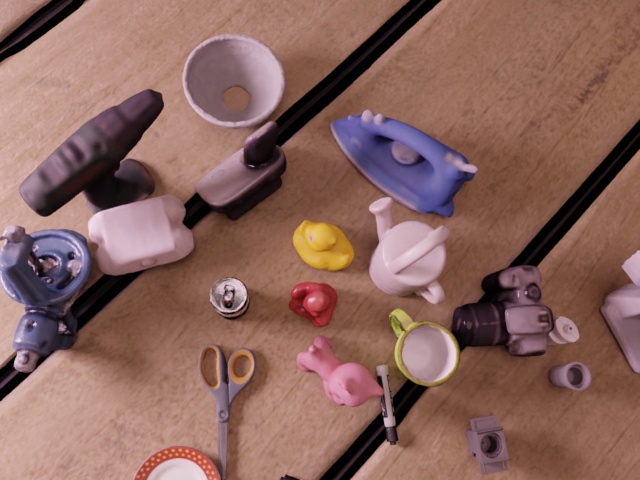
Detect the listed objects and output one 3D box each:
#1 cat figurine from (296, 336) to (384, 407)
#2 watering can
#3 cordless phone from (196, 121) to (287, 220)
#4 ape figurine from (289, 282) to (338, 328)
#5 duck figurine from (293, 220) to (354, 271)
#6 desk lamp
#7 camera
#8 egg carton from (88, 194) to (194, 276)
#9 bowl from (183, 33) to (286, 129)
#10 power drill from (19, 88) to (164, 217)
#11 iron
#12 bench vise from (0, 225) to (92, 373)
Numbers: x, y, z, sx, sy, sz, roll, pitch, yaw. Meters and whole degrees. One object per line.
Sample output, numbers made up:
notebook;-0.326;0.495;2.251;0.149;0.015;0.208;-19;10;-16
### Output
cat figurine;0.029;0.199;0.848;0.128;0.117;0.067;43;77;5
watering can;0.132;0.018;0.862;0.173;0.194;0.101;35;76;3
cordless phone;-0.120;-0.115;0.871;0.148;0.185;0.094;-42;84;-13
ape figurine;-0.006;0.096;0.882;0.076;0.092;0.078;-20;80;-10
duck figurine;0.008;0.003;0.908;0.104;0.086;0.077;31;76;2
desk lamp;0.537;0.090;0.877;0.118;0.213;0.203;-24;80;-10
camera;0.284;0.114;0.903;0.137;0.100;0.143;-3;77;-6
egg carton;-0.276;-0.007;0.889;0.150;0.069;0.107;-17;79;-9
bowl;-0.141;-0.252;0.957;0.167;0.074;0.167;1;77;-6
power drill;-0.311;-0.109;0.838;0.230;0.208;0.075;-40;83;-13
iron;0.133;-0.148;0.927;0.258;0.141;0.119;30;76;2
bench vise;-0.377;0.069;0.784;0.121;0.219;0.207;-10;78;-8
